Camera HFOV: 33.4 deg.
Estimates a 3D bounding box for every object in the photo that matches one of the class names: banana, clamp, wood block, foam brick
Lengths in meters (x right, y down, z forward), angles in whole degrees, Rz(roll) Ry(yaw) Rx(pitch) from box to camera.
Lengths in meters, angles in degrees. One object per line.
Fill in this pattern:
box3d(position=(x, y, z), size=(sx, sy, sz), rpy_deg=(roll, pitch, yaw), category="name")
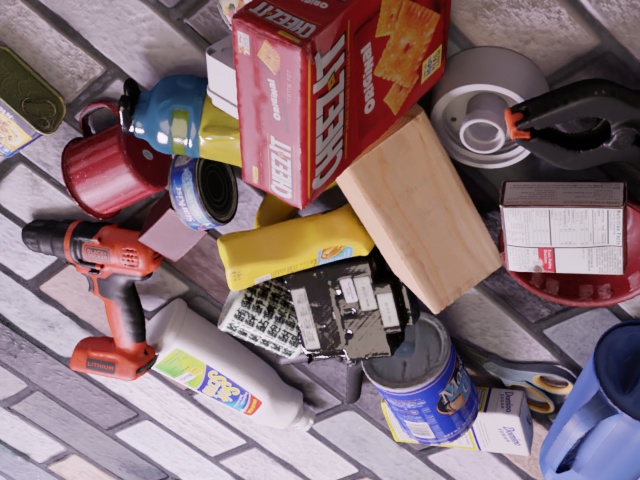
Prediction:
box3d(position=(-0.026, -0.035, 1.127), size=(0.069, 0.037, 0.198), rpy_deg=(31, 138, -19), category="banana")
box3d(position=(0.266, -0.106, 0.919), size=(0.209, 0.036, 0.165), rpy_deg=(5, 137, -14), category="clamp")
box3d(position=(0.084, -0.040, 1.016), size=(0.090, 0.091, 0.206), rpy_deg=(-36, 127, -3), category="wood block")
box3d(position=(0.040, 0.141, 1.295), size=(0.120, 0.039, 0.172), rpy_deg=(34, 136, -24), category="clamp")
box3d(position=(-0.155, -0.022, 1.176), size=(0.053, 0.051, 0.078), rpy_deg=(34, 136, -19), category="foam brick")

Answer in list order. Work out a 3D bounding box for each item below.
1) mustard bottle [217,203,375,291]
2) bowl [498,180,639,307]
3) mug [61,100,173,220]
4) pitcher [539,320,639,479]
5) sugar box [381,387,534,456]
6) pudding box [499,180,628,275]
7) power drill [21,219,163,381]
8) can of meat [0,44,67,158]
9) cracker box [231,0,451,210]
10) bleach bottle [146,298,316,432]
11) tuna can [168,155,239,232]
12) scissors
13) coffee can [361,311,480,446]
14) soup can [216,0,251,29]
box3d(position=(-0.007, 0.001, 1.100), size=(0.191, 0.058, 0.096), rpy_deg=(-15, 169, -6), category="mustard bottle")
box3d(position=(0.259, -0.007, 1.047), size=(0.162, 0.055, 0.162), rpy_deg=(10, 138, 9), category="bowl")
box3d(position=(-0.211, -0.088, 1.107), size=(0.082, 0.093, 0.117), rpy_deg=(-21, 90, 29), category="mug")
box3d(position=(0.324, 0.211, 1.200), size=(0.149, 0.145, 0.243), rpy_deg=(14, 141, 0), category="pitcher")
box3d(position=(0.171, 0.219, 1.321), size=(0.176, 0.048, 0.093), rpy_deg=(1, 140, 21), category="sugar box")
box3d(position=(0.225, -0.011, 0.983), size=(0.114, 0.039, 0.090), rpy_deg=(0, 135, 16), category="pudding box")
box3d(position=(-0.266, 0.067, 1.261), size=(0.185, 0.057, 0.188), rpy_deg=(9, 115, 23), category="power drill")
box3d(position=(-0.329, -0.140, 1.105), size=(0.084, 0.057, 0.102), rpy_deg=(-23, 125, 39), category="can of meat")
box3d(position=(0.025, -0.151, 0.849), size=(0.072, 0.213, 0.164), rpy_deg=(28, 143, 24), category="cracker box")
box3d(position=(-0.108, 0.174, 1.365), size=(0.250, 0.068, 0.103), rpy_deg=(33, 137, -20), category="bleach bottle")
box3d(position=(-0.119, -0.054, 1.103), size=(0.034, 0.086, 0.086), rpy_deg=(-10, 132, 25), category="tuna can")
box3d(position=(0.221, 0.143, 1.250), size=(0.201, 0.016, 0.096), rpy_deg=(40, 136, -24), category="scissors")
box3d(position=(0.117, 0.160, 1.226), size=(0.103, 0.102, 0.140), rpy_deg=(-4, 143, 23), category="coffee can")
box3d(position=(-0.031, -0.219, 0.907), size=(0.102, 0.068, 0.068), rpy_deg=(-13, 130, 29), category="soup can")
